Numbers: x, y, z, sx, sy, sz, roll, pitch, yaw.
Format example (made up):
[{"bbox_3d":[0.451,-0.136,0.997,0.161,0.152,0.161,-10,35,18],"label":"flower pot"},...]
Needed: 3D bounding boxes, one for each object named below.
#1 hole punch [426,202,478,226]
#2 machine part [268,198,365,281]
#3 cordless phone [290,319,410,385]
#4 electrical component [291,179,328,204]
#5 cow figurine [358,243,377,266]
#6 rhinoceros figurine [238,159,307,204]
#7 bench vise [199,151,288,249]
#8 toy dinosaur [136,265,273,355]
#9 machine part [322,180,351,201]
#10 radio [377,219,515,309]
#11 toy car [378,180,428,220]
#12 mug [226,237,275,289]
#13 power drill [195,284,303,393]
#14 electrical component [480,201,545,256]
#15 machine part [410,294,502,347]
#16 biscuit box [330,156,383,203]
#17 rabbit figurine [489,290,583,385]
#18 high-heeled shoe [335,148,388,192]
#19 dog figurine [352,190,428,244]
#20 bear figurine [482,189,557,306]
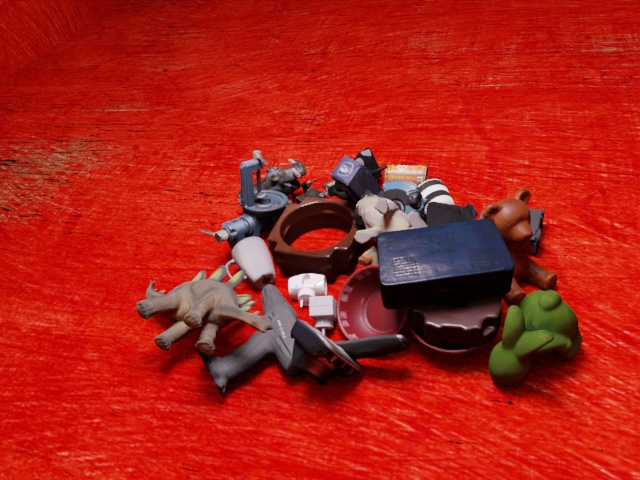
[{"bbox_3d":[0.287,-0.014,1.188,0.116,0.092,0.142,8,43,6],"label":"hole punch"},{"bbox_3d":[-0.003,-0.004,1.242,0.202,0.087,0.201,5,43,22],"label":"machine part"},{"bbox_3d":[0.054,0.185,0.944,0.184,0.146,0.089,-16,51,25],"label":"cordless phone"},{"bbox_3d":[-0.021,-0.116,1.405,0.078,0.045,0.102,-27,42,-19],"label":"electrical component"},{"bbox_3d":[0.192,0.053,1.134,0.195,0.085,0.127,18,52,35],"label":"cow figurine"},{"bbox_3d":[-0.120,-0.142,1.397,0.190,0.112,0.073,-25,38,9],"label":"rhinoceros figurine"},{"bbox_3d":[-0.165,-0.091,1.280,0.223,0.240,0.129,-18,34,-31],"label":"bench vise"},{"bbox_3d":[-0.255,0.130,1.080,0.472,0.104,0.198,4,26,40],"label":"toy dinosaur"},{"bbox_3d":[0.070,-0.128,1.405,0.084,0.039,0.139,-26,40,-28],"label":"machine part"},{"bbox_3d":[0.217,0.040,0.968,0.230,0.073,0.131,-7,46,3],"label":"radio"},{"bbox_3d":[0.194,-0.053,1.228,0.109,0.161,0.103,6,1,42],"label":"toy car"},{"bbox_3d":[-0.154,0.060,1.212,0.109,0.080,0.107,-24,51,-16],"label":"mug"},{"bbox_3d":[-0.134,0.198,1.058,0.207,0.085,0.232,-21,41,-20],"label":"power drill"},{"bbox_3d":[0.420,-0.027,1.186,0.134,0.058,0.115,9,43,22],"label":"electrical component"},{"bbox_3d":[0.247,0.114,0.981,0.179,0.055,0.179,-7,42,6],"label":"machine part"},{"bbox_3d":[0.104,-0.113,1.248,0.059,0.202,0.063,32,84,39],"label":"biscuit box"},{"bbox_3d":[0.360,0.177,0.916,0.170,0.159,0.121,-45,59,-13],"label":"rabbit figurine"},{"bbox_3d":[0.088,-0.173,1.398,0.145,0.086,0.249,-24,14,-3],"label":"high-heeled shoe"},{"bbox_3d":[0.154,-0.030,1.124,0.121,0.172,0.190,-48,5,13],"label":"dog figurine"},{"bbox_3d":[0.385,0.011,1.044,0.120,0.195,0.132,-22,42,-16],"label":"bear figurine"}]
